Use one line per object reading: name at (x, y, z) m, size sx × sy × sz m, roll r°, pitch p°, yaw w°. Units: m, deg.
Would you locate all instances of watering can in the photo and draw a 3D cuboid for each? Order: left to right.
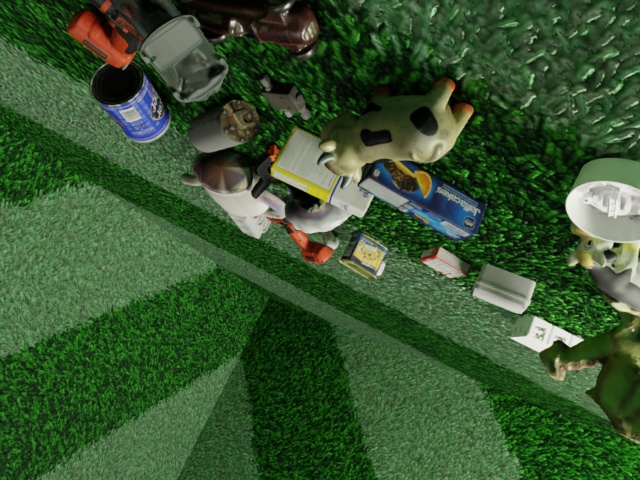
watering can at (-0.239, -0.137, 1.241) m, size 0.349 × 0.105 × 0.220 m, roll 21°, pitch 164°, yaw 20°

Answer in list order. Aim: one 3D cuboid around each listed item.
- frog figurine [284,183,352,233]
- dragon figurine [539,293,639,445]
frog figurine at (0.003, -0.054, 1.075) m, size 0.137 × 0.125 × 0.156 m, roll -16°, pitch 146°, yaw 9°
dragon figurine at (0.550, 0.216, 0.823) m, size 0.411 × 0.246 × 0.120 m, roll 11°, pitch 154°, yaw 52°
